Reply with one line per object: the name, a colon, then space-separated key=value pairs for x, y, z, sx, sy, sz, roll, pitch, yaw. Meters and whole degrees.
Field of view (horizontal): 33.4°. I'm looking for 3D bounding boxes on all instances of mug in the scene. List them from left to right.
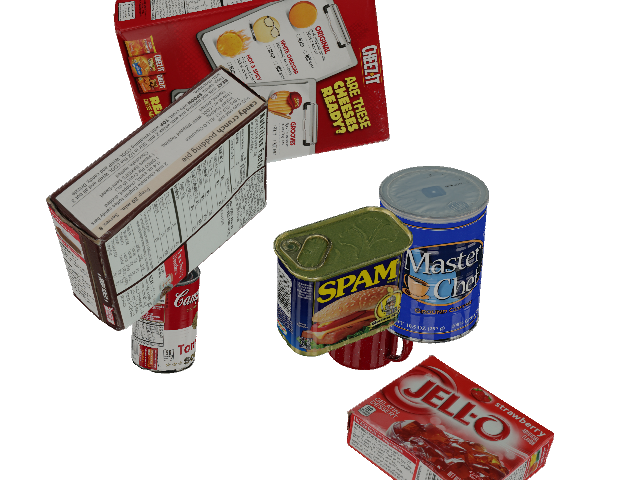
mug: x=0.058 y=0.097 z=1.207 sx=0.117 sy=0.081 sz=0.093 roll=26 pitch=37 yaw=35

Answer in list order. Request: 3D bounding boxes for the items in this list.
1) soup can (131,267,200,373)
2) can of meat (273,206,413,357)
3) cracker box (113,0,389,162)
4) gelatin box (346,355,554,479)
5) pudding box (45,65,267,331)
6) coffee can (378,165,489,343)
soup can: x=-0.160 y=0.077 z=1.098 sx=0.068 sy=0.102 sz=0.068 roll=5 pitch=21 yaw=-2
can of meat: x=0.016 y=0.032 z=0.808 sx=0.102 sy=0.084 sz=0.057 roll=-18 pitch=44 yaw=-23
cracker box: x=-0.056 y=-0.149 z=0.931 sx=0.213 sy=0.164 sz=0.072 roll=-12 pitch=42 yaw=-1
gelatin box: x=0.070 y=0.108 z=0.587 sx=0.089 sy=0.030 sz=0.073 roll=32 pitch=42 yaw=33
pudding box: x=-0.075 y=-0.019 z=0.523 sx=0.039 sy=0.113 sz=0.090 roll=36 pitch=-27 yaw=19
coffee can: x=0.106 y=0.013 z=1.030 sx=0.103 sy=0.140 sz=0.103 roll=-1 pitch=31 yaw=0
